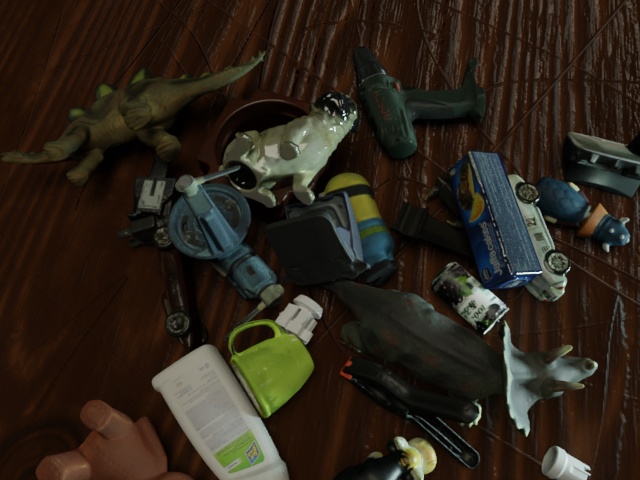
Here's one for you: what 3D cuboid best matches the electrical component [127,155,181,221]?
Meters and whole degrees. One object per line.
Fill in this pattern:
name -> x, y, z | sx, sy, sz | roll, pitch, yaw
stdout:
electrical component -> -0.271, -0.080, 0.899 | 0.075, 0.047, 0.119 | 0, 65, 4

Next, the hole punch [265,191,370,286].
hole punch -> -0.002, -0.002, 0.776 | 0.142, 0.115, 0.092 | -13, 27, 25

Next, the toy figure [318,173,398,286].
toy figure -> 0.064, -0.021, 0.830 | 0.089, 0.082, 0.180 | -27, 65, -4

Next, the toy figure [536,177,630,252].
toy figure -> 0.400, -0.042, 0.827 | 0.155, 0.064, 0.058 | 35, 38, 14

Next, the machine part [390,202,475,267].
machine part -> 0.180, -0.008, 0.822 | 0.139, 0.039, 0.084 | 28, 43, 5

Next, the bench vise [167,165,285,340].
bench vise -> -0.139, -0.004, 0.750 | 0.129, 0.240, 0.224 | -28, 65, -8

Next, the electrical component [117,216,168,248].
electrical component -> -0.270, -0.013, 0.859 | 0.094, 0.063, 0.021 | -17, 65, 6

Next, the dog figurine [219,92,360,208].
dog figurine -> -0.044, -0.150, 0.809 | 0.173, 0.121, 0.190 | 12, 45, 19

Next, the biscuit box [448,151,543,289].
biscuit box -> 0.252, -0.030, 0.788 | 0.063, 0.059, 0.203 | 0, 65, -26

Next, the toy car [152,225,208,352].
toy car -> -0.213, 0.073, 0.804 | 0.053, 0.089, 0.202 | -14, 67, -2

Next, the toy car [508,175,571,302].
toy car -> 0.314, -0.004, 0.808 | 0.056, 0.073, 0.202 | -10, 65, -5

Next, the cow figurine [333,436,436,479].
cow figurine -> 0.073, 0.299, 0.676 | 0.167, 0.098, 0.068 | -31, 61, -10

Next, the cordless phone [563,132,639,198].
cordless phone -> 0.458, -0.150, 0.804 | 0.147, 0.184, 0.088 | 18, 73, 11

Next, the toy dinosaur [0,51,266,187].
toy dinosaur -> -0.301, -0.218, 0.907 | 0.472, 0.104, 0.199 | -18, 45, -5

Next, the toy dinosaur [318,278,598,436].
toy dinosaur -> 0.137, 0.128, 0.698 | 0.405, 0.192, 0.131 | 25, 67, 13

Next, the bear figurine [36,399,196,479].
bear figurine -> -0.232, 0.308, 0.680 | 0.196, 0.131, 0.120 | 33, 77, 23

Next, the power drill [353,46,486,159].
power drill -> 0.171, -0.259, 0.931 | 0.207, 0.086, 0.232 | -6, 67, -3

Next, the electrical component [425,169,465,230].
electrical component -> 0.219, -0.065, 0.861 | 0.078, 0.045, 0.102 | -25, 66, -38

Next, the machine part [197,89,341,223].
machine part -> -0.081, -0.137, 0.891 | 0.202, 0.087, 0.201 | 20, 69, 11
